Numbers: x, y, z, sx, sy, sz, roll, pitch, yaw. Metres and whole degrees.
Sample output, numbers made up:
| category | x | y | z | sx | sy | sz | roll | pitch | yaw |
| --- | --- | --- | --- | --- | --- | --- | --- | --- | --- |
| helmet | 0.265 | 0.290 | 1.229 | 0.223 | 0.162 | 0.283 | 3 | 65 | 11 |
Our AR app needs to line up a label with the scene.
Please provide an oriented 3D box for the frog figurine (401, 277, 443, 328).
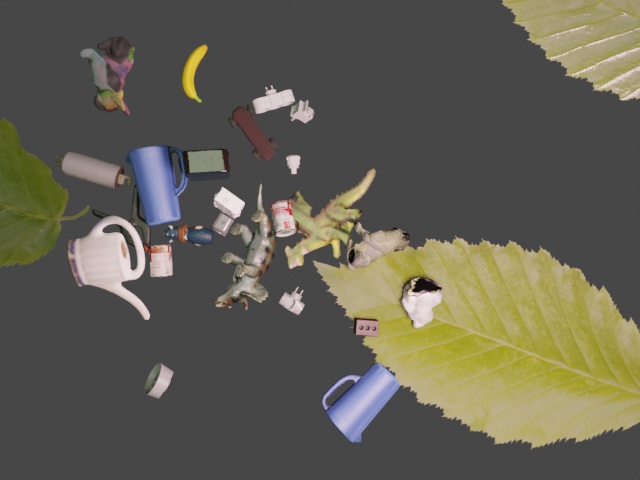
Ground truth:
| category | x | y | z | sx | sy | sz | roll | pitch | yaw |
| --- | --- | --- | --- | --- | --- | --- | --- | --- | --- |
| frog figurine | 0.345 | 0.210 | 1.739 | 0.138 | 0.125 | 0.156 | -18 | 126 | -15 |

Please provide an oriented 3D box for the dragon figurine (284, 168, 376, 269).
| category | x | y | z | sx | sy | sz | roll | pitch | yaw |
| --- | --- | --- | --- | --- | --- | --- | --- | --- | --- |
| dragon figurine | 0.005 | -0.086 | 1.702 | 0.243 | 0.121 | 0.412 | 22 | 84 | 3 |

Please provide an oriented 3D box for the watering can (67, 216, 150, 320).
| category | x | y | z | sx | sy | sz | roll | pitch | yaw |
| --- | --- | --- | --- | --- | --- | --- | --- | --- | --- |
| watering can | -0.655 | 0.099 | 1.606 | 0.224 | 0.105 | 0.345 | -7 | 100 | -3 |
